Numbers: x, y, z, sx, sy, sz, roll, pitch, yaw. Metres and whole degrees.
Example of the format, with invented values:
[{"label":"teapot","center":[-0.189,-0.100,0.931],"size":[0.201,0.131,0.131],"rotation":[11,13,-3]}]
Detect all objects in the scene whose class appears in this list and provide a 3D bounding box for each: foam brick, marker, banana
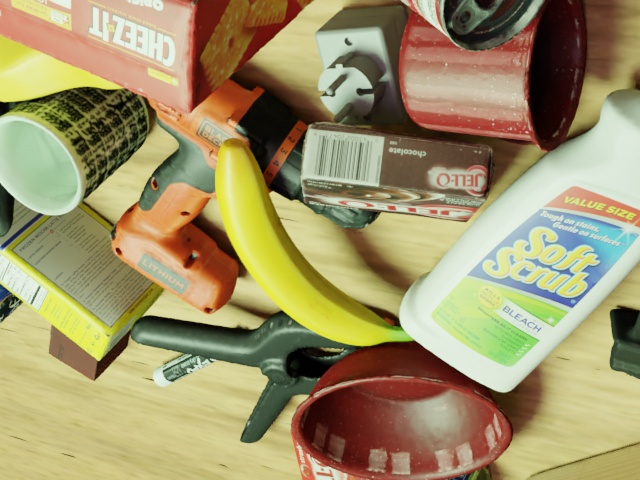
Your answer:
[{"label":"foam brick","center":[-0.201,0.074,0.941],"size":[0.053,0.051,0.078],"rotation":[29,133,10]},{"label":"marker","center":[-0.104,0.102,0.926],"size":[0.121,0.020,0.020],"rotation":[-29,105,41]},{"label":"banana","center":[-0.016,0.014,0.737],"size":[0.070,0.037,0.197],"rotation":[-36,113,21]}]

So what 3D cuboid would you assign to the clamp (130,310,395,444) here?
[{"label":"clamp","center":[-0.028,0.104,0.861],"size":[0.210,0.036,0.164],"rotation":[-12,132,28]}]

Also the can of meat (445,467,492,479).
[{"label":"can of meat","center":[0.096,0.228,0.874],"size":[0.084,0.057,0.102],"rotation":[4,124,31]}]

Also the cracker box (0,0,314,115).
[{"label":"cracker box","center":[-0.083,-0.170,0.579],"size":[0.164,0.213,0.072],"rotation":[23,133,15]}]

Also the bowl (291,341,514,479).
[{"label":"bowl","center":[0.060,0.121,0.793],"size":[0.162,0.055,0.162],"rotation":[3,142,2]}]

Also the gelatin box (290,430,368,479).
[{"label":"gelatin box","center":[0.019,0.194,0.912],"size":[0.073,0.030,0.089],"rotation":[8,126,27]}]

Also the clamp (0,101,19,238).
[{"label":"clamp","center":[-0.229,-0.094,0.818],"size":[0.039,0.120,0.171],"rotation":[-6,98,21]}]

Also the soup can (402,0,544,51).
[{"label":"soup can","center":[0.063,-0.152,0.557],"size":[0.102,0.068,0.068],"rotation":[49,145,41]}]

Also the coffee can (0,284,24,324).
[{"label":"coffee can","center":[-0.304,0.032,0.910],"size":[0.103,0.140,0.103],"rotation":[16,130,20]}]

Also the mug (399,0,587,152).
[{"label":"mug","center":[0.102,-0.095,0.618],"size":[0.082,0.093,0.117],"rotation":[10,156,31]}]

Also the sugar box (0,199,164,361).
[{"label":"sugar box","center":[-0.219,0.010,0.876],"size":[0.176,0.093,0.048],"rotation":[37,133,3]}]

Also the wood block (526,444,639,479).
[{"label":"wood block","center":[0.237,0.202,0.747],"size":[0.207,0.090,0.090],"rotation":[-30,104,42]}]

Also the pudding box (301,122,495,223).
[{"label":"pudding box","center":[0.046,-0.040,0.665],"size":[0.113,0.039,0.090],"rotation":[9,172,2]}]

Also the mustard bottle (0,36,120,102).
[{"label":"mustard bottle","center":[-0.138,-0.144,0.712],"size":[0.192,0.096,0.058],"rotation":[-1,147,28]}]

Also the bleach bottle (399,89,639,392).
[{"label":"bleach bottle","center":[0.150,-0.011,0.662],"size":[0.102,0.068,0.251],"rotation":[34,131,3]}]

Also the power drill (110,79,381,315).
[{"label":"power drill","center":[-0.065,-0.027,0.783],"size":[0.184,0.057,0.188],"rotation":[35,132,0]}]
